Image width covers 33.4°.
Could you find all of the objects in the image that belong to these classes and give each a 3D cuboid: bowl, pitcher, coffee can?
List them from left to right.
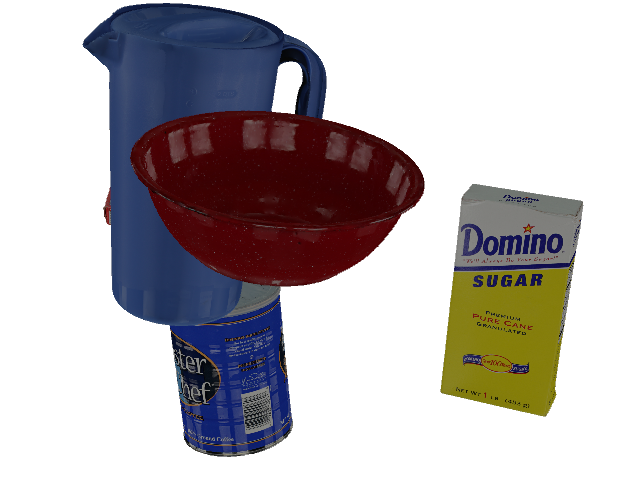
[{"bbox_3d":[-0.096,-0.059,0.851,0.149,0.243,0.144,18,27,23],"label":"pitcher"},{"bbox_3d":[-0.081,0.108,0.965,0.103,0.140,0.103,-4,18,1],"label":"coffee can"},{"bbox_3d":[-0.026,-0.020,0.596,0.162,0.055,0.162,6,26,-3],"label":"bowl"}]

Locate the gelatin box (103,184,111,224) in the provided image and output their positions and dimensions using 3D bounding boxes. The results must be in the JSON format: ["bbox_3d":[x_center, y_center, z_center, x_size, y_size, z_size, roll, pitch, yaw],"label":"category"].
[{"bbox_3d":[-0.166,-0.046,1.067,0.089,0.073,0.030,7,-43,-1],"label":"gelatin box"}]

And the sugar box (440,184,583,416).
[{"bbox_3d":[0.153,0.049,0.867,0.093,0.176,0.048,10,23,19],"label":"sugar box"}]
